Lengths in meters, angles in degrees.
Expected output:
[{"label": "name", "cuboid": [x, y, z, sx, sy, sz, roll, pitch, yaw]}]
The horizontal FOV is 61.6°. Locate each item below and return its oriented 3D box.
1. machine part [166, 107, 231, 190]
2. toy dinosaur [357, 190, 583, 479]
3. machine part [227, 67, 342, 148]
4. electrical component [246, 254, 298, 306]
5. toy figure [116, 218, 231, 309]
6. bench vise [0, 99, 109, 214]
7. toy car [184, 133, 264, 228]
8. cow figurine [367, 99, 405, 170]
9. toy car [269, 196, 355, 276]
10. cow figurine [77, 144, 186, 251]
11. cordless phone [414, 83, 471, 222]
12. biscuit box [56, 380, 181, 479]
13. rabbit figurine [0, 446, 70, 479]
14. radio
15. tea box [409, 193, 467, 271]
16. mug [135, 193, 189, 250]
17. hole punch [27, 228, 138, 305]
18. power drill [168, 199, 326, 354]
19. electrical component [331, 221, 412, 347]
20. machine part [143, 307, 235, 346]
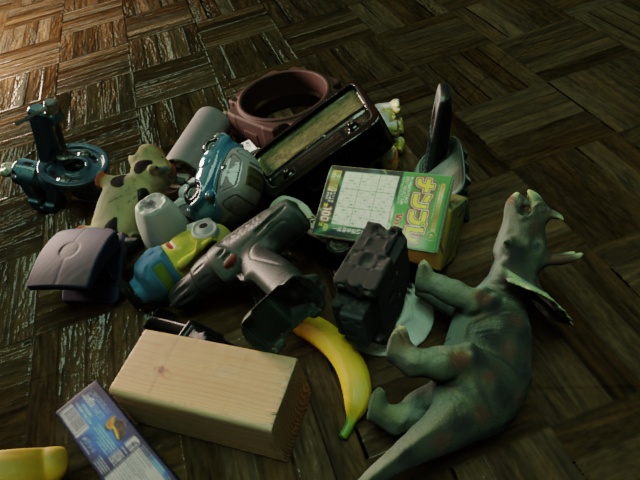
[{"label": "machine part", "cuboid": [-0.234, -0.178, 1.029, 0.079, 0.079, 0.243, 4, 48, 17]}, {"label": "toy dinosaur", "cuboid": [0.176, 0.133, 0.607, 0.192, 0.131, 0.405, 17, 61, 17]}, {"label": "machine part", "cuboid": [-0.064, -0.253, 1.058, 0.201, 0.087, 0.201, 28, 56, 34]}, {"label": "electrical component", "cuboid": [-0.067, 0.057, 0.786, 0.078, 0.045, 0.102, -39, 41, 14]}, {"label": "toy figure", "cuboid": [-0.212, 0.037, 0.812, 0.180, 0.089, 0.082, -38, 53, -11]}, {"label": "bench vise", "cuboid": [-0.474, -0.150, 0.957, 0.224, 0.240, 0.129, 21, 48, 10]}, {"label": "toy car", "cuboid": [-0.141, -0.090, 0.869, 0.103, 0.109, 0.161, 6, 73, 32]}, {"label": "cow figurine", "cuboid": [0.100, -0.182, 0.962, 0.098, 0.068, 0.167, -5, 42, 16]}, {"label": "toy car", "cuboid": [-0.002, -0.002, 0.804, 0.202, 0.073, 0.056, 31, 60, 35]}, {"label": "cow figurine", "cuboid": [-0.312, -0.072, 0.903, 0.127, 0.085, 0.195, 13, 76, 16]}, {"label": "cordless phone", "cuboid": [0.186, -0.126, 0.806, 0.089, 0.184, 0.147, 2, 46, 8]}, {"label": "biscuit box", "cuboid": [-0.224, 0.249, 0.617, 0.203, 0.062, 0.059, 31, 60, 36]}, {"label": "rabbit figurine", "cuboid": [-0.321, 0.313, 0.561, 0.162, 0.121, 0.173, -4, 57, -5]}, {"label": "radio", "cuboid": [0.003, -0.149, 0.899, 0.229, 0.073, 0.131, -36, 46, 10]}, {"label": "tea box", "cuboid": [0.116, -0.032, 0.780, 0.170, 0.098, 0.068, 17, 29, 29]}, {"label": "mug", "cuboid": [-0.239, -0.027, 0.860, 0.109, 0.107, 0.081, -38, 51, -20]}, {"label": "hole punch", "cuboid": [-0.361, 0.035, 0.809, 0.142, 0.092, 0.115, -2, 75, 16]}, {"label": "power drill", "cuboid": [-0.091, 0.058, 0.707, 0.232, 0.085, 0.207, -41, 31, -2]}, {"label": "electrical component", "cuboid": [0.065, 0.062, 0.666, 0.058, 0.114, 0.134, 10, 50, 28]}, {"label": "machine part", "cuboid": [-0.181, 0.124, 0.730, 0.139, 0.084, 0.039, 11, 78, 37]}]
